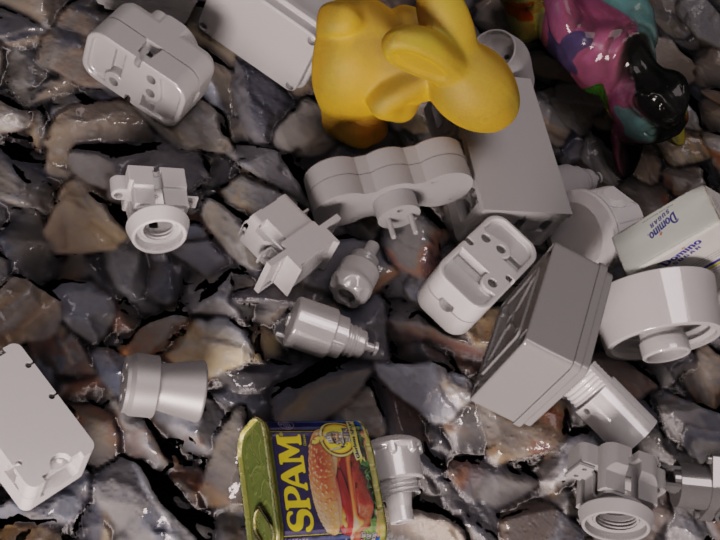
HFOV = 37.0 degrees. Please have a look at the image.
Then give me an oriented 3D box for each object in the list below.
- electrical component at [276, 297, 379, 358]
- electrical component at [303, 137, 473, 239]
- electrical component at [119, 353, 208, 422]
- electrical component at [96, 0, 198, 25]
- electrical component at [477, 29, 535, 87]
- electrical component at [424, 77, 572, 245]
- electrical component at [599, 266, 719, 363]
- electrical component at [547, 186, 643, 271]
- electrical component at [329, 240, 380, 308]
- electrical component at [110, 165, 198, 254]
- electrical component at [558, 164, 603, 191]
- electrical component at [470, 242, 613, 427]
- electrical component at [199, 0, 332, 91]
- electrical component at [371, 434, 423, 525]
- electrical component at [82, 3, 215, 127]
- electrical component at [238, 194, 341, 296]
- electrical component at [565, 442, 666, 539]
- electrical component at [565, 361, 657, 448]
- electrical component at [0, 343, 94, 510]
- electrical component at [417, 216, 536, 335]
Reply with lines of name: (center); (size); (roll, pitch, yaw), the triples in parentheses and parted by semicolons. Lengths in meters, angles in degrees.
electrical component: (-0.023, 0.049, 0.831); (0.078, 0.040, 0.040); (20, 54, -11)
electrical component: (0.028, -0.059, 0.896); (0.138, 0.052, 0.073); (-12, 64, -9)
electrical component: (-0.139, 0.083, 0.757); (0.055, 0.045, 0.045); (8, 57, -19)
electrical component: (-0.179, -0.257, 0.944); (0.096, 0.061, 0.061); (11, 57, -25)
electrical component: (0.120, -0.194, 1.029); (0.079, 0.077, 0.043); (5, 78, 24)
electrical component: (0.120, -0.099, 0.971); (0.089, 0.061, 0.150); (2, 60, -23)
electrical component: (0.255, 0.045, 0.916); (0.108, 0.108, 0.060); (2, 66, -23)
electrical component: (0.210, -0.035, 0.961); (0.051, 0.080, 0.080); (-14, 67, -36)
electrical component: (0.000, 0.000, 0.875); (0.035, 0.035, 0.061); (31, 51, -3)
electrical component: (-0.157, -0.047, 0.829); (0.066, 0.048, 0.055); (2, 52, -22)
electrical component: (0.195, -0.079, 1.005); (0.078, 0.040, 0.040); (-15, 67, -31)
electrical component: (0.144, 0.053, 0.859); (0.056, 0.108, 0.108); (27, 53, -3)
electrical component: (-0.078, -0.223, 0.952); (0.113, 0.078, 0.057); (35, 50, 0)
electrical component: (0.026, 0.154, 0.786); (0.048, 0.048, 0.062); (0, 67, -24)
electrical component: (-0.173, -0.173, 0.894); (0.095, 0.053, 0.059); (34, 53, -1)
electrical component: (-0.059, -0.022, 0.859); (0.064, 0.042, 0.081); (45, 53, 11)
electrical component: (0.200, 0.175, 0.841); (0.078, 0.058, 0.057); (21, 51, -11)
electrical component: (0.201, 0.110, 0.889); (0.081, 0.043, 0.043); (46, 54, 8)
electrical component: (-0.222, 0.104, 0.700); (0.050, 0.055, 0.089); (-33, 77, -35)
electrical component: (0.095, 0.007, 0.897); (0.054, 0.059, 0.095); (44, 54, 7)
